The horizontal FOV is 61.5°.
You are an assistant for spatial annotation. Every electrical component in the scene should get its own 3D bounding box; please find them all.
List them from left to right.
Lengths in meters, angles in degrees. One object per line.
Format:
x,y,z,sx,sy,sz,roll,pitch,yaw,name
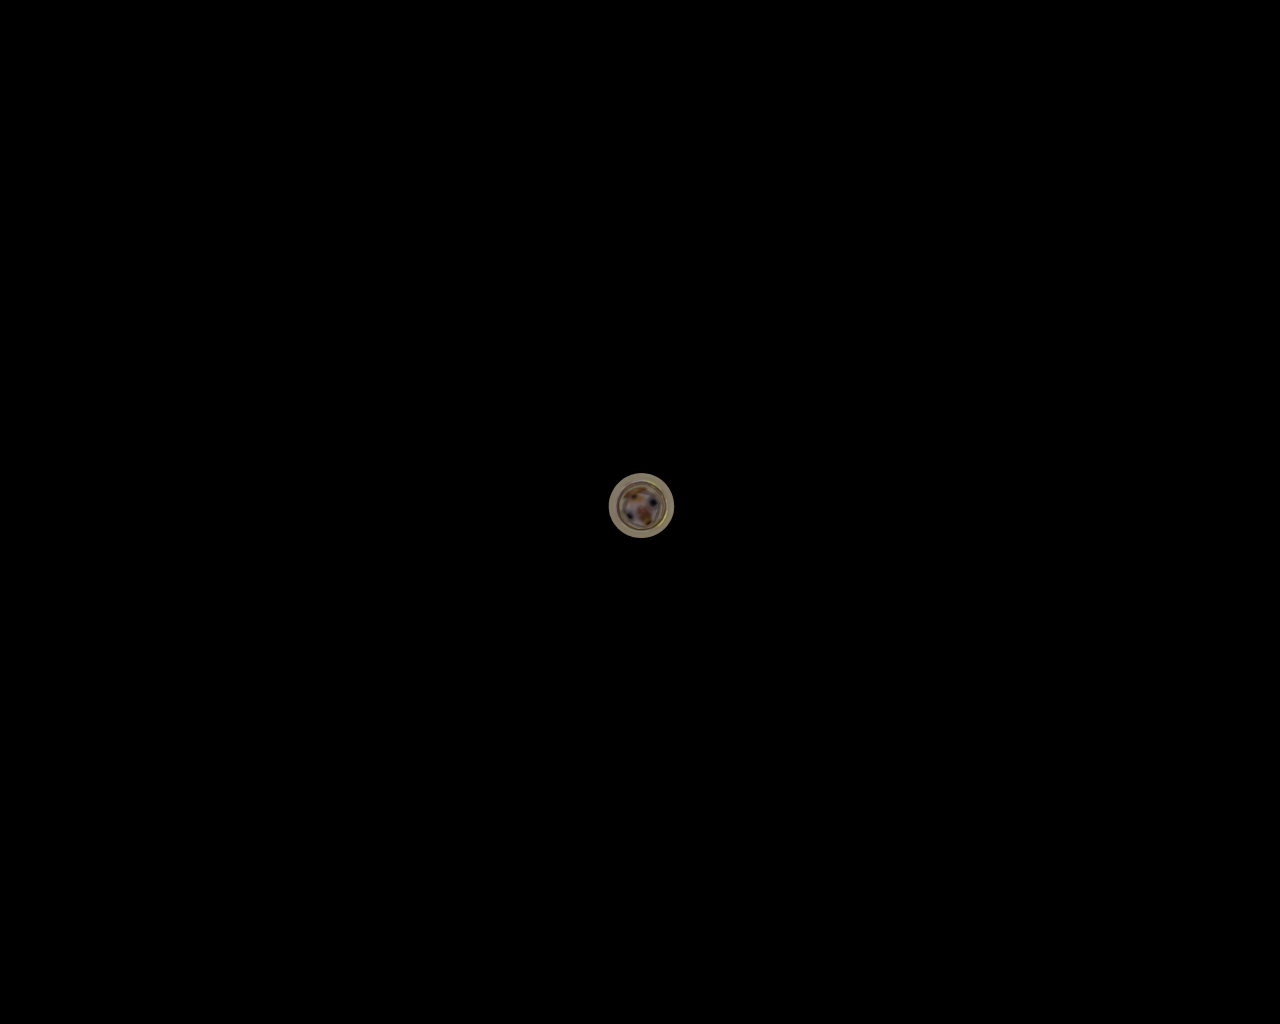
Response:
0.001,-0.003,0.650,0.040,0.040,0.046,0,-4,0,electrical component
